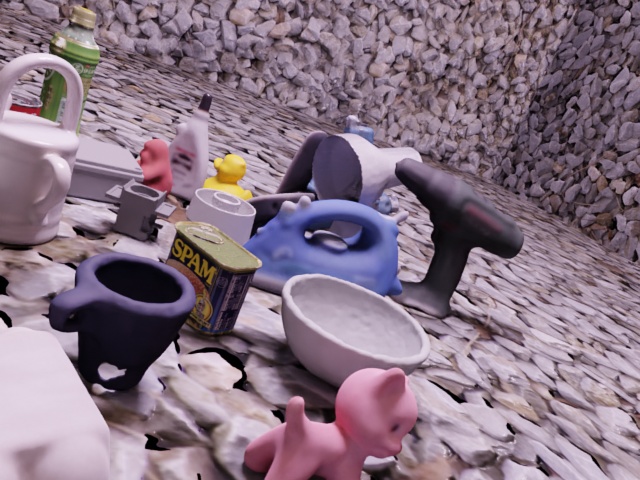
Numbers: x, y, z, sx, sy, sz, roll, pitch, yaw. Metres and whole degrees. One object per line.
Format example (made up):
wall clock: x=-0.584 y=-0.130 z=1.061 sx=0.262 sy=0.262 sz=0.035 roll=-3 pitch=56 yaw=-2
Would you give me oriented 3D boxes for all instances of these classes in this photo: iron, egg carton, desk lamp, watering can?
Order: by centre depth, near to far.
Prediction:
egg carton: x=-0.189 y=0.111 z=0.331 sx=0.108 sy=0.069 sz=0.149 roll=3 pitch=26 yaw=-47
watering can: x=-0.315 y=-0.105 z=0.606 sx=0.172 sy=0.194 sz=0.101 roll=26 pitch=17 yaw=9
iron: x=0.007 y=0.003 z=0.780 sx=0.259 sy=0.141 sz=0.118 roll=11 pitch=21 yaw=-33
desk lamp: x=0.070 y=-0.058 z=0.920 sx=0.204 sy=0.213 sz=0.117 roll=5 pitch=24 yaw=-45

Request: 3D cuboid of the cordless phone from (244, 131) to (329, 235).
cordless phone: x=-0.057 y=-0.093 z=0.910 sx=0.094 sy=0.185 sz=0.148 roll=29 pitch=18 yaw=20

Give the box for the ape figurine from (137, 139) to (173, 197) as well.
ape figurine: x=-0.256 y=-0.111 z=0.869 sx=0.076 sy=0.092 sz=0.078 roll=21 pitch=17 yaw=-6

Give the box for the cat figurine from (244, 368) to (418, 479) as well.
cat figurine: x=0.020 y=0.138 z=0.432 sx=0.128 sy=0.118 sz=0.067 roll=10 pitch=21 yaw=-35

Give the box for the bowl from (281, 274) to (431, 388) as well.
bowl: x=0.027 y=0.108 z=0.605 sx=0.167 sy=0.075 sz=0.167 roll=21 pitch=17 yaw=-7

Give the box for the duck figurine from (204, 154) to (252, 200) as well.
duck figurine: x=-0.153 y=-0.103 z=0.987 sx=0.104 sy=0.086 sz=0.078 roll=33 pitch=20 yaw=29

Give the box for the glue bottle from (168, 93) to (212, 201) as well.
glue bottle: x=-0.207 y=-0.153 z=0.921 sx=0.078 sy=0.173 sz=0.037 roll=22 pitch=17 yaw=-3

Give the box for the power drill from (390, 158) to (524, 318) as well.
power drill: x=0.185 y=0.005 z=0.883 sx=0.230 sy=0.208 sz=0.075 roll=20 pitch=17 yaw=-9

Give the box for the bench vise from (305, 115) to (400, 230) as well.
bench vise: x=0.062 y=-0.113 z=1.060 sx=0.208 sy=0.220 sz=0.121 roll=4 pitch=25 yaw=-47

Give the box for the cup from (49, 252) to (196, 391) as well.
cup: x=-0.161 y=0.071 z=0.441 sx=0.091 sy=0.095 sz=0.118 roll=30 pitch=19 yaw=22
